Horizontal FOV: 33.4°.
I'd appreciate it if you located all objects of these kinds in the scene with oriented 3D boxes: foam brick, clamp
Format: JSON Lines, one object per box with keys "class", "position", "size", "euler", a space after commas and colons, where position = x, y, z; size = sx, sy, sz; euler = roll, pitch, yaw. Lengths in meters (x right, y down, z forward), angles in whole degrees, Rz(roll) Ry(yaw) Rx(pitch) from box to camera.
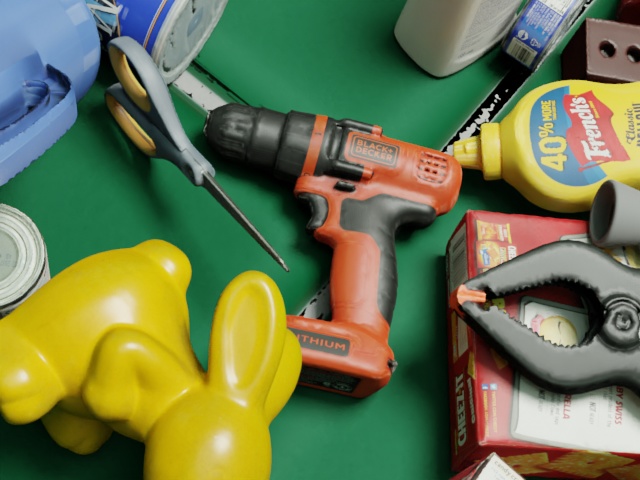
{"class": "foam brick", "position": [0.231, -0.130, 0.821], "size": [0.078, 0.051, 0.053], "euler": [8, 67, -8]}
{"class": "clamp", "position": [0.184, 0.062, 0.649], "size": [0.210, 0.036, 0.164], "euler": [3, 77, -3]}

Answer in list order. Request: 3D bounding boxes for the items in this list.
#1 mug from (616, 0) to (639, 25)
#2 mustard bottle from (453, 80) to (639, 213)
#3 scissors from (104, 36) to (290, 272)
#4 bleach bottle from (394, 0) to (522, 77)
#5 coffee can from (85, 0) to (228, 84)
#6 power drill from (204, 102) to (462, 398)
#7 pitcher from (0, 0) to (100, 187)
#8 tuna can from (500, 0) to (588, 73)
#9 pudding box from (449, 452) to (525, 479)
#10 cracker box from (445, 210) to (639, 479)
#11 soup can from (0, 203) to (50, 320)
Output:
{"class": "mug", "position": [0.292, -0.192, 0.828], "size": [0.093, 0.117, 0.081], "euler": [43, 67, -30]}
{"class": "mustard bottle", "position": [0.190, -0.067, 0.748], "size": [0.192, 0.058, 0.096], "euler": [-4, 68, 12]}
{"class": "scissors", "position": [-0.085, -0.063, 0.684], "size": [0.016, 0.096, 0.202], "euler": [-31, 47, -25]}
{"class": "bleach bottle", "position": [0.126, -0.213, 0.725], "size": [0.102, 0.251, 0.068], "euler": [-39, 80, -23]}
{"class": "coffee can", "position": [-0.144, -0.187, 0.745], "size": [0.140, 0.103, 0.102], "euler": [32, 65, 3]}
{"class": "power drill", "position": [-0.005, 0.001, 0.718], "size": [0.184, 0.057, 0.187], "euler": [13, 67, -1]}
{"class": "pitcher", "position": [-0.223, -0.084, 0.625], "size": [0.149, 0.145, 0.242], "euler": [45, 35, -6]}
{"class": "tuna can", "position": [0.174, -0.171, 0.809], "size": [0.034, 0.086, 0.086], "euler": [36, 66, 6]}
{"class": "pudding box", "position": [0.122, 0.186, 0.646], "size": [0.113, 0.090, 0.039], "euler": [39, 65, 6]}
{"class": "cracker box", "position": [0.193, 0.075, 0.714], "size": [0.213, 0.072, 0.164], "euler": [5, 63, -9]}
{"class": "soup can", "position": [-0.197, 0.027, 0.645], "size": [0.068, 0.102, 0.068], "euler": [4, 67, -9]}
